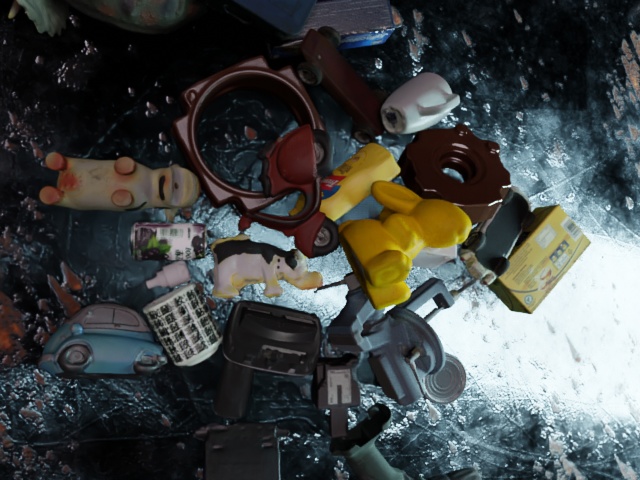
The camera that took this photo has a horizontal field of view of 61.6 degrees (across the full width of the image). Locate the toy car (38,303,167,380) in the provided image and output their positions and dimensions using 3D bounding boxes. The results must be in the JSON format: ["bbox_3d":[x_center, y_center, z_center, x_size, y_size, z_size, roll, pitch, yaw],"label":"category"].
[{"bbox_3d":[-0.294,0.138,0.740,0.161,0.109,0.103,5,70,-22],"label":"toy car"}]

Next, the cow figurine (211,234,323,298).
[{"bbox_3d":[-0.079,0.038,0.811,0.167,0.068,0.098,-2,82,-15],"label":"cow figurine"}]

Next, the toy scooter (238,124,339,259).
[{"bbox_3d":[-0.046,-0.064,0.729,0.135,0.075,0.183,-4,88,-2],"label":"toy scooter"}]

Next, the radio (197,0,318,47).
[{"bbox_3d":[-0.109,-0.372,0.723,0.229,0.073,0.131,24,84,-24],"label":"radio"}]

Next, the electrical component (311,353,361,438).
[{"bbox_3d":[0.026,0.240,0.839,0.075,0.048,0.119,-5,90,-13],"label":"electrical component"}]

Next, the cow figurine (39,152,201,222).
[{"bbox_3d":[-0.265,-0.072,0.751,0.195,0.127,0.085,2,88,1],"label":"cow figurine"}]

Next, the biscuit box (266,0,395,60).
[{"bbox_3d":[0.014,-0.334,0.842,0.203,0.059,0.062,-13,91,-13],"label":"biscuit box"}]

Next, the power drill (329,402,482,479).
[{"bbox_3d":[0.124,0.365,0.850,0.232,0.086,0.207,-31,104,-9],"label":"power drill"}]

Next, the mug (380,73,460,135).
[{"bbox_3d":[0.154,-0.203,0.835,0.107,0.110,0.080,-36,127,-31],"label":"mug"}]

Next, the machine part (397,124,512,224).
[{"bbox_3d":[0.212,-0.105,0.849,0.179,0.056,0.179,4,57,-7],"label":"machine part"}]

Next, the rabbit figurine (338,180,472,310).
[{"bbox_3d":[0.120,-0.004,0.750,0.173,0.162,0.121,-25,137,-1],"label":"rabbit figurine"}]

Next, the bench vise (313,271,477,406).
[{"bbox_3d":[0.130,0.122,0.836,0.240,0.129,0.223,-31,86,-33],"label":"bench vise"}]

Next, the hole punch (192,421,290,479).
[{"bbox_3d":[-0.118,0.332,0.793,0.142,0.092,0.116,3,59,-10],"label":"hole punch"}]

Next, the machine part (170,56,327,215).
[{"bbox_3d":[-0.101,-0.151,0.798,0.201,0.087,0.201,-29,95,-14],"label":"machine part"}]

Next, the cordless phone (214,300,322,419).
[{"bbox_3d":[-0.081,0.191,0.807,0.147,0.089,0.184,13,96,-10],"label":"cordless phone"}]

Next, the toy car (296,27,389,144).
[{"bbox_3d":[0.037,-0.232,0.820,0.202,0.053,0.089,38,68,-35],"label":"toy car"}]

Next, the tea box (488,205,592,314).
[{"bbox_3d":[0.363,0.032,0.913,0.169,0.068,0.098,-44,98,-9],"label":"tea box"}]

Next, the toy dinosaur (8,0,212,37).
[{"bbox_3d":[-0.270,-0.355,0.752,0.405,0.131,0.192,10,99,-17],"label":"toy dinosaur"}]

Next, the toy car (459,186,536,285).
[{"bbox_3d":[0.290,-0.012,0.880,0.073,0.056,0.202,45,60,-8],"label":"toy car"}]
